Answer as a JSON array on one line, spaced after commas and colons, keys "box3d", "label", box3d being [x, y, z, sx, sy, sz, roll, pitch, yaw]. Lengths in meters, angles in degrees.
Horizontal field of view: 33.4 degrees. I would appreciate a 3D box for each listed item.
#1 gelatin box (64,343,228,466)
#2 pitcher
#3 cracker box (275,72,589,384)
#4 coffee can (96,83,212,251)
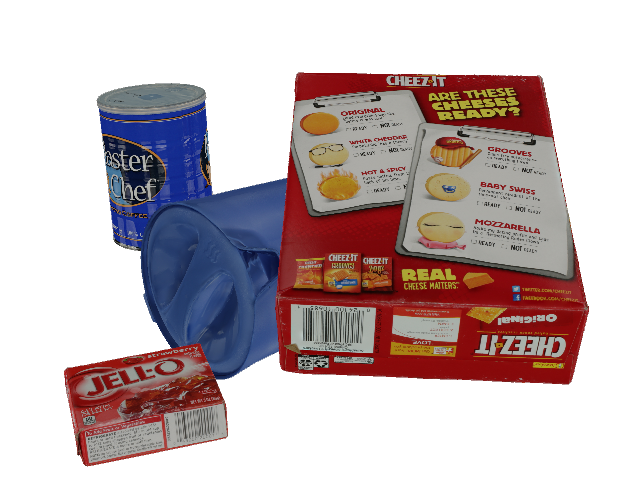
[{"box3d": [-0.108, 0.098, 0.651, 0.089, 0.030, 0.073, -9, 25, -15], "label": "gelatin box"}, {"box3d": [-0.016, 0.010, 0.849, 0.242, 0.145, 0.149, -19, 43, -40], "label": "pitcher"}, {"box3d": [0.061, -0.015, 0.644, 0.164, 0.072, 0.213, 1, 42, 2], "label": "cracker box"}, {"box3d": [-0.157, -0.072, 1.031, 0.103, 0.140, 0.103, -2, 20, 1], "label": "coffee can"}]
